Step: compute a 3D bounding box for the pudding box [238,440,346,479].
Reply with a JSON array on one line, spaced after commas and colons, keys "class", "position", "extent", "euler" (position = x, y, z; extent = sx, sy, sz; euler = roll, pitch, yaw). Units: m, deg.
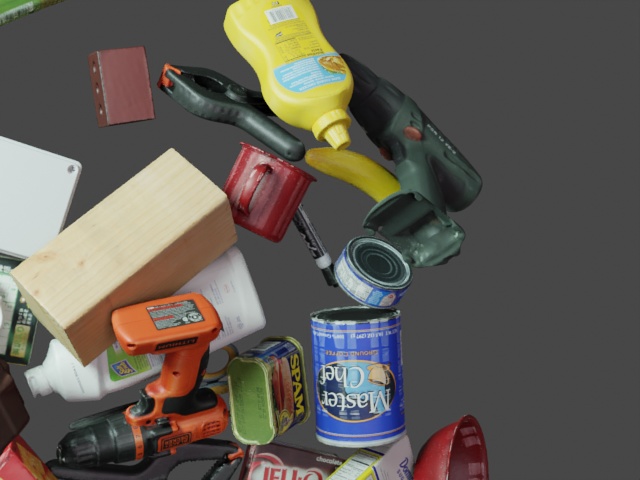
[{"class": "pudding box", "position": [-0.036, 0.277, 1.209], "extent": [0.113, 0.039, 0.090], "euler": [16, 88, -22]}]

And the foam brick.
[{"class": "foam brick", "position": [-0.205, -0.158, 1.099], "extent": [0.051, 0.053, 0.078], "euler": [-10, 98, -20]}]

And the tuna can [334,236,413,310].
[{"class": "tuna can", "position": [0.061, 0.036, 1.201], "extent": [0.086, 0.086, 0.034], "euler": [12, 130, -22]}]

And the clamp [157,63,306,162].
[{"class": "clamp", "position": [-0.086, -0.137, 1.123], "extent": [0.171, 0.120, 0.039], "euler": [13, 118, -18]}]

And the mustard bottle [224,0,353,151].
[{"class": "mustard bottle", "position": [-0.019, -0.175, 1.119], "extent": [0.096, 0.058, 0.192], "euler": [-19, 68, -26]}]

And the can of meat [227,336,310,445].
[{"class": "can of meat", "position": [-0.057, 0.164, 1.159], "extent": [0.083, 0.058, 0.102], "euler": [-20, 106, -63]}]

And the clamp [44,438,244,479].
[{"class": "clamp", "position": [-0.178, 0.282, 1.155], "extent": [0.209, 0.036, 0.164], "euler": [-18, 102, -15]}]

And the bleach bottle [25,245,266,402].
[{"class": "bleach bottle", "position": [-0.188, 0.095, 1.123], "extent": [0.250, 0.068, 0.102], "euler": [-22, 101, -16]}]

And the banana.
[{"class": "banana", "position": [0.067, -0.047, 1.224], "extent": [0.069, 0.037, 0.197], "euler": [-46, 108, -14]}]

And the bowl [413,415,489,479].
[{"class": "bowl", "position": [0.150, 0.285, 1.249], "extent": [0.161, 0.055, 0.162], "euler": [12, 77, -64]}]

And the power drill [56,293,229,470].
[{"class": "power drill", "position": [-0.174, 0.147, 1.075], "extent": [0.184, 0.057, 0.188], "euler": [-12, 134, -28]}]

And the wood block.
[{"class": "wood block", "position": [-0.191, 0.016, 1.072], "extent": [0.206, 0.091, 0.090], "euler": [-41, 65, -20]}]

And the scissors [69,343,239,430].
[{"class": "scissors", "position": [-0.168, 0.157, 1.159], "extent": [0.201, 0.016, 0.096], "euler": [3, 96, -23]}]

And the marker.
[{"class": "marker", "position": [-0.008, 0.002, 1.208], "extent": [0.020, 0.020, 0.121], "euler": [-33, 105, -16]}]

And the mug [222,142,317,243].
[{"class": "mug", "position": [-0.063, -0.050, 1.134], "extent": [0.093, 0.117, 0.081], "euler": [26, 90, 6]}]

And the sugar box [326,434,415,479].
[{"class": "sugar box", "position": [0.041, 0.300, 1.203], "extent": [0.175, 0.048, 0.093], "euler": [-36, 121, -39]}]

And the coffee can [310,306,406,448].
[{"class": "coffee can", "position": [0.043, 0.151, 1.195], "extent": [0.102, 0.103, 0.140], "euler": [-5, 96, -21]}]

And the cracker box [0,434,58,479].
[{"class": "cracker box", "position": [-0.309, 0.324, 1.073], "extent": [0.164, 0.072, 0.213], "euler": [-36, 105, -3]}]
